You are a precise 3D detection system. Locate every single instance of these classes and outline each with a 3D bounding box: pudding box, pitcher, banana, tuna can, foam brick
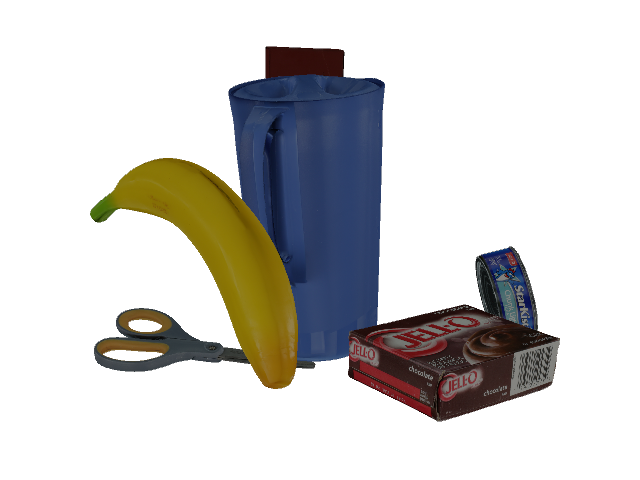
[{"bbox_3d":[0.088,0.078,0.712,0.113,0.039,0.090,-7,18,-37],"label":"pudding box"},{"bbox_3d":[-0.012,-0.019,0.931,0.149,0.243,0.145,-9,18,-20],"label":"pitcher"},{"bbox_3d":[-0.063,0.003,0.601,0.037,0.070,0.198,4,26,-44],"label":"banana"},{"bbox_3d":[0.171,0.051,0.985,0.033,0.086,0.086,-14,0,-1],"label":"tuna can"},{"bbox_3d":[-0.017,-0.170,1.086,0.078,0.051,0.053,1,12,-6],"label":"foam brick"}]

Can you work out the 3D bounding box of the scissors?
[{"bbox_3d":[-0.111,0.094,1.009,0.201,0.016,0.096,-1,32,-10],"label":"scissors"}]
